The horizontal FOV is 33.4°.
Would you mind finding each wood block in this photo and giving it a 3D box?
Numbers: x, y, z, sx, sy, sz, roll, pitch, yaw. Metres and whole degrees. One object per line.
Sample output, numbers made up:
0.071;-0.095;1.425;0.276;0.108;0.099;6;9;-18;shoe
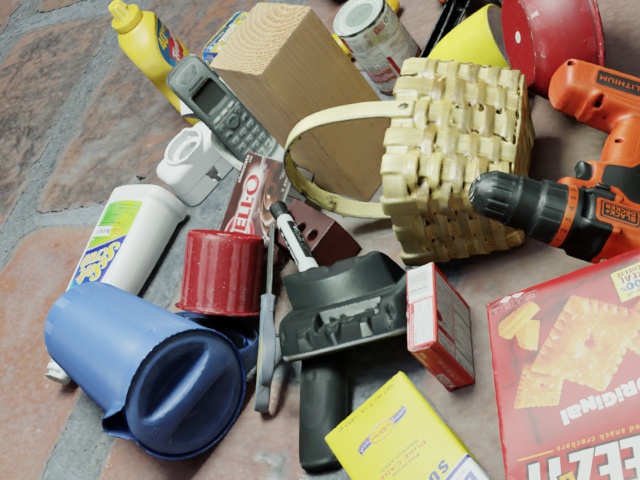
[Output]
-0.007;-0.143;1.120;0.090;0.206;0.090;18;68;47;wood block

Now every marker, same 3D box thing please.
-0.027;-0.002;1.078;0.020;0.020;0.121;-37;41;8;marker

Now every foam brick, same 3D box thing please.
-0.007;0.001;1.115;0.053;0.051;0.078;-51;40;-8;foam brick

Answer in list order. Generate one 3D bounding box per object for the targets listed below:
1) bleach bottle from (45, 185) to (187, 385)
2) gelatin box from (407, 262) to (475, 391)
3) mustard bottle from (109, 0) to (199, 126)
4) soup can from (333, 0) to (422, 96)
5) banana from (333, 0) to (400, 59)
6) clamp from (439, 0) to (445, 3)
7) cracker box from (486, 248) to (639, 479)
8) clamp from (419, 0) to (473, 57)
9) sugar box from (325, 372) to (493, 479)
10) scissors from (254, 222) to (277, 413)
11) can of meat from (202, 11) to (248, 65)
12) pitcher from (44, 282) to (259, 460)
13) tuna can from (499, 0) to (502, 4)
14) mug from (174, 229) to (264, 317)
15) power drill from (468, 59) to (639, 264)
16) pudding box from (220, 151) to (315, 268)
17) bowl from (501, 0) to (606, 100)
-0.253;0.054;1.269;0.103;0.068;0.250;1;59;41;bleach bottle
0.105;0.077;0.937;0.030;0.073;0.089;-20;45;26;gelatin box
-0.206;-0.238;1.383;0.058;0.191;0.096;-27;42;20;mustard bottle
0.069;-0.222;1.208;0.069;0.102;0.068;-23;44;24;soup can
0.011;-0.238;1.322;0.198;0.037;0.069;-24;44;23;banana
0.165;-0.365;1.265;0.039;0.120;0.171;17;65;3;clamp
0.218;0.120;0.805;0.164;0.072;0.213;-22;45;25;cracker box
0.166;-0.291;1.183;0.209;0.036;0.165;-62;-3;-35;clamp
0.083;0.196;0.872;0.093;0.048;0.176;-43;38;1;sugar box
-0.050;0.067;1.046;0.016;0.096;0.202;5;75;-6;scissors
-0.097;-0.257;1.410;0.084;0.057;0.102;17;60;49;can of meat
-0.184;0.119;1.115;0.243;0.149;0.145;21;86;51;pitcher
0.234;-0.292;1.185;0.086;0.033;0.086;-23;44;23;tuna can
-0.103;0.032;1.123;0.117;0.093;0.081;-147;62;-83;mug
0.225;-0.067;0.911;0.057;0.184;0.187;112;175;-55;power drill
-0.061;-0.034;1.177;0.090;0.039;0.113;20;89;47;pudding box
0.213;-0.196;1.011;0.055;0.162;0.162;-13;42;-5;bowl
